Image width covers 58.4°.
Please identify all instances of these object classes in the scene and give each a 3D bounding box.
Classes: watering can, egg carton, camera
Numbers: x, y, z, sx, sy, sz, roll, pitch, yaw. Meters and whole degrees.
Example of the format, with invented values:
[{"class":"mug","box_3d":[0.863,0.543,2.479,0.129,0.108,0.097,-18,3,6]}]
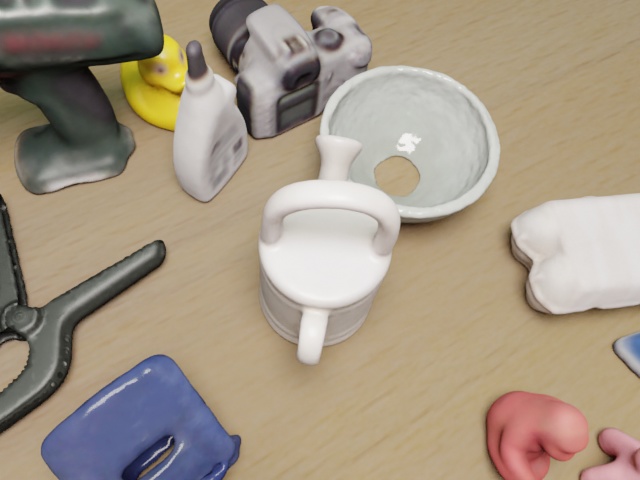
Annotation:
[{"class":"watering can","box_3d":[0.002,0.001,0.435,0.101,0.194,0.172,-12,66,-10]},{"class":"egg carton","box_3d":[0.253,0.013,0.523,0.150,0.069,0.107,-6,66,-8]},{"class":"camera","box_3d":[-0.039,-0.198,0.576,0.143,0.101,0.136,-31,71,-18]}]

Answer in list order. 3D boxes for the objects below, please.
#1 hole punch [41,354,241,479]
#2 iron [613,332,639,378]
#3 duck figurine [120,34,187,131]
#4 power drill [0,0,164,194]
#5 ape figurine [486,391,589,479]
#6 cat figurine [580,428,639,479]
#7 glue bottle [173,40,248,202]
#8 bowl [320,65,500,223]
[{"class":"hole punch","box_3d":[-0.121,0.150,0.410,0.109,0.091,0.101,-38,74,-20]},{"class":"iron","box_3d":[0.393,0.107,0.453,0.258,0.141,0.119,17,64,2]},{"class":"duck figurine","box_3d":[-0.155,-0.166,0.558,0.104,0.086,0.078,42,68,14]},{"class":"power drill","box_3d":[-0.236,-0.125,0.463,0.230,0.208,0.075,-17,68,-13]},{"class":"ape figurine","box_3d":[0.171,0.149,0.439,0.078,0.092,0.076,-18,68,-13]},{"class":"cat figurine","box_3d":[0.280,0.186,0.418,0.127,0.118,0.067,29,66,8]},{"class":"glue bottle","box_3d":[-0.096,-0.104,0.486,0.037,0.173,0.078,32,66,10]},{"class":"bowl","box_3d":[0.079,-0.080,0.547,0.167,0.075,0.167,2,65,-5]}]
